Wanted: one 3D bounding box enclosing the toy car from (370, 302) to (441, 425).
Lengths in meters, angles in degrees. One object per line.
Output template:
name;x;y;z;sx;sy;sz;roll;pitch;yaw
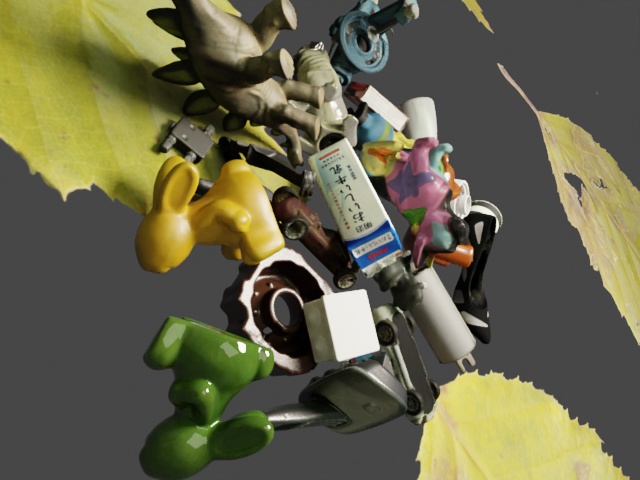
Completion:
toy car;0.139;0.202;0.886;0.073;0.056;0.201;-11;79;-52

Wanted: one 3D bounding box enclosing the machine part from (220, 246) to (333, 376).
machine part;-0.055;0.101;0.753;0.179;0.056;0.179;20;59;-37

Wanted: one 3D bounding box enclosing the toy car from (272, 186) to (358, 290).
toy car;-0.002;-0.002;0.808;0.202;0.053;0.089;45;12;-37

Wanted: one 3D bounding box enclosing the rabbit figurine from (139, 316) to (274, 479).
rabbit figurine;-0.130;0.187;0.604;0.159;0.121;0.170;21;81;-5

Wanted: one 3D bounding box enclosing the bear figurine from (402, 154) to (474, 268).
bear figurine;0.228;-0.057;1.017;0.132;0.120;0.195;19;81;-15

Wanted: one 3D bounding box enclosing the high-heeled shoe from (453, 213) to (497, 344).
high-heeled shoe;0.325;0.073;1.053;0.086;0.145;0.248;-17;81;-45

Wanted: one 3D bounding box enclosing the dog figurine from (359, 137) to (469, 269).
dog figurine;0.156;-0.061;0.917;0.108;0.192;0.219;7;83;-63

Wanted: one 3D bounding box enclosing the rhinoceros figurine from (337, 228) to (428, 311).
rhinoceros figurine;0.105;0.033;0.901;0.112;0.073;0.190;20;36;-54

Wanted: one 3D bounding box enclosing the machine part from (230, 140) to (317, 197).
machine part;-0.062;-0.107;0.775;0.139;0.039;0.084;33;7;29

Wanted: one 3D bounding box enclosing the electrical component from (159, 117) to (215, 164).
electrical component;-0.188;-0.144;0.771;0.063;0.021;0.094;41;48;-20

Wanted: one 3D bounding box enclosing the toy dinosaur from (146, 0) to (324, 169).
toy dinosaur;-0.124;-0.243;0.724;0.470;0.199;0.105;60;31;-54

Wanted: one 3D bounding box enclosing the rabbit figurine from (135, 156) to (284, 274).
rabbit figurine;-0.150;-0.023;0.671;0.173;0.122;0.162;-24;115;-19

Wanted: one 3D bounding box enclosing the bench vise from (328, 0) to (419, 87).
bench vise;0.104;-0.405;1.026;0.128;0.241;0.223;45;62;-23

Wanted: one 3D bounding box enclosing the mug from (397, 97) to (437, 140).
mug;0.213;-0.235;1.156;0.109;0.081;0.107;45;36;-74

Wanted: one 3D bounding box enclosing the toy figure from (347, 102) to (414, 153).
toy figure;0.115;-0.178;1.026;0.180;0.082;0.089;37;76;-34

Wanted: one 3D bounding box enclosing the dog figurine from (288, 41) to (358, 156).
dog figurine;0.007;-0.245;0.958;0.191;0.121;0.172;-86;164;-50

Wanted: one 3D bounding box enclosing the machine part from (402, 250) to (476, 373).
machine part;0.205;0.131;0.964;0.079;0.079;0.243;-36;96;-46

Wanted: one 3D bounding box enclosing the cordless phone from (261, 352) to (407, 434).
cordless phone;0.006;0.208;0.692;0.184;0.146;0.089;6;58;-42

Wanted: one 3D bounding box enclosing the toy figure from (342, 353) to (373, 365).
toy figure;0.053;0.174;0.816;0.058;0.064;0.154;-21;79;-8
